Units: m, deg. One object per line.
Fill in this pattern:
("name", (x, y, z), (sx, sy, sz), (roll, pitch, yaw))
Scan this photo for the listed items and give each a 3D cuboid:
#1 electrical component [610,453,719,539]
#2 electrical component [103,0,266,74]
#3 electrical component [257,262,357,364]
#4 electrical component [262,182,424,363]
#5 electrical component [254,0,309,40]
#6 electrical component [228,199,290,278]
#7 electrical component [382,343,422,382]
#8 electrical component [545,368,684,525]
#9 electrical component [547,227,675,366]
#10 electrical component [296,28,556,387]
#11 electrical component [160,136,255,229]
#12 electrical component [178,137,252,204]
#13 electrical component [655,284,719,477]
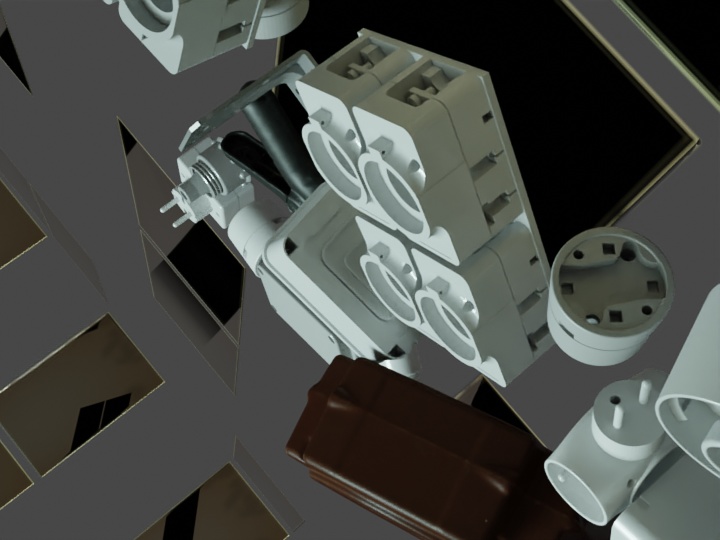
("electrical component", (0.180, 0.151, 0.576), (0.057, 0.078, 0.113), (43, 162, 31))
("electrical component", (-0.086, -0.193, 0.496), (0.105, 0.060, 0.186), (47, 145, 14))
("electrical component", (-0.028, 0.027, 0.903), (0.113, 0.057, 0.078), (42, 161, 30))
("electrical component", (0.000, 0.000, 0.715), (0.113, 0.078, 0.057), (45, 162, -10))
("electrical component", (-0.083, -0.181, 0.623), (0.138, 0.052, 0.073), (46, 162, 19))
("electrical component", (-0.082, -0.029, 0.938), (0.047, 0.055, 0.055), (48, 164, 25))
("electrical component", (0.034, 0.083, 0.871), (0.035, 0.035, 0.061), (180, 75, -69))
("electrical component", (0.137, 0.082, 0.548), (0.044, 0.077, 0.079), (42, 161, 30))
("electrical component", (0.116, 0.014, 0.507), (0.055, 0.055, 0.047), (46, 166, 20))
("electrical component", (0.040, -0.029, 0.601), (0.105, 0.060, 0.186), (33, 155, 48))
("electrical component", (-0.145, -0.069, 0.978), (0.065, 0.077, 0.047), (48, 163, 14))
("electrical component", (-0.128, -0.082, 0.931), (0.048, 0.062, 0.048), (46, 162, 19))
("electrical component", (0.178, 0.059, 0.458), (0.099, 0.064, 0.099), (34, 164, 11))
